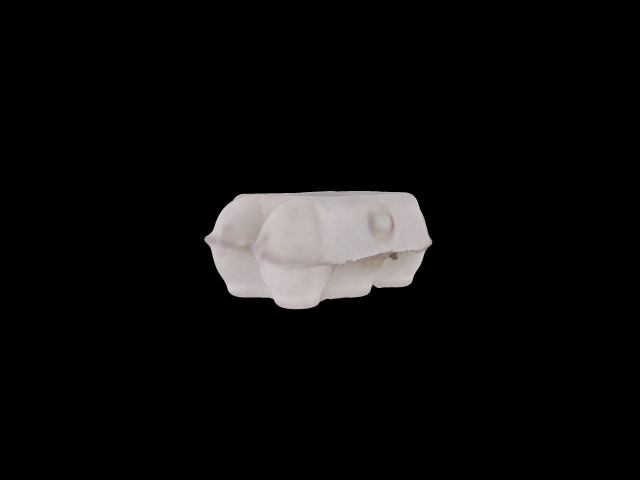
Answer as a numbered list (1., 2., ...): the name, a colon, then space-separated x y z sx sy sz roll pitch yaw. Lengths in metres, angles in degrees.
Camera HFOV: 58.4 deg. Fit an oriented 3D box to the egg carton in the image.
1. egg carton: 0.004 0.001 0.400 0.107 0.069 0.151 6 9 43
